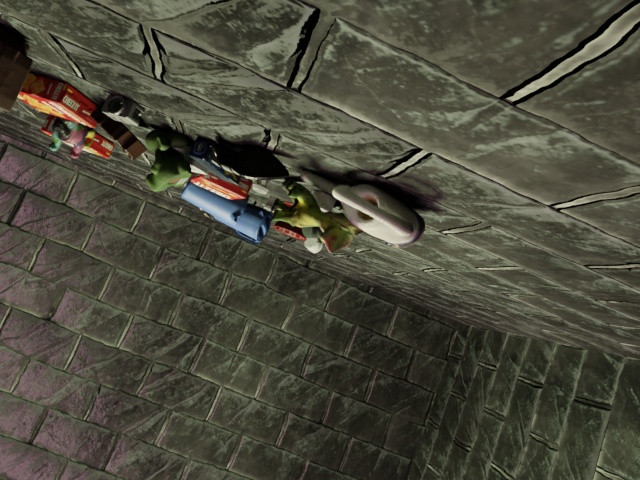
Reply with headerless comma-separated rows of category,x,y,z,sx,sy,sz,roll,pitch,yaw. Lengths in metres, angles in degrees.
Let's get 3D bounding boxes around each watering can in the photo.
watering can,0.108,-0.081,1.230,0.222,0.104,0.352,25,6,-40

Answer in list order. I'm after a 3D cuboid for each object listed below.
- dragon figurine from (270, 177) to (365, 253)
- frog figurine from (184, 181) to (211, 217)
dragon figurine,0.004,-0.067,1.331,0.242,0.121,0.416,24,18,-9
frog figurine,-0.492,-0.198,2.178,0.122,0.162,0.136,-38,-23,12
